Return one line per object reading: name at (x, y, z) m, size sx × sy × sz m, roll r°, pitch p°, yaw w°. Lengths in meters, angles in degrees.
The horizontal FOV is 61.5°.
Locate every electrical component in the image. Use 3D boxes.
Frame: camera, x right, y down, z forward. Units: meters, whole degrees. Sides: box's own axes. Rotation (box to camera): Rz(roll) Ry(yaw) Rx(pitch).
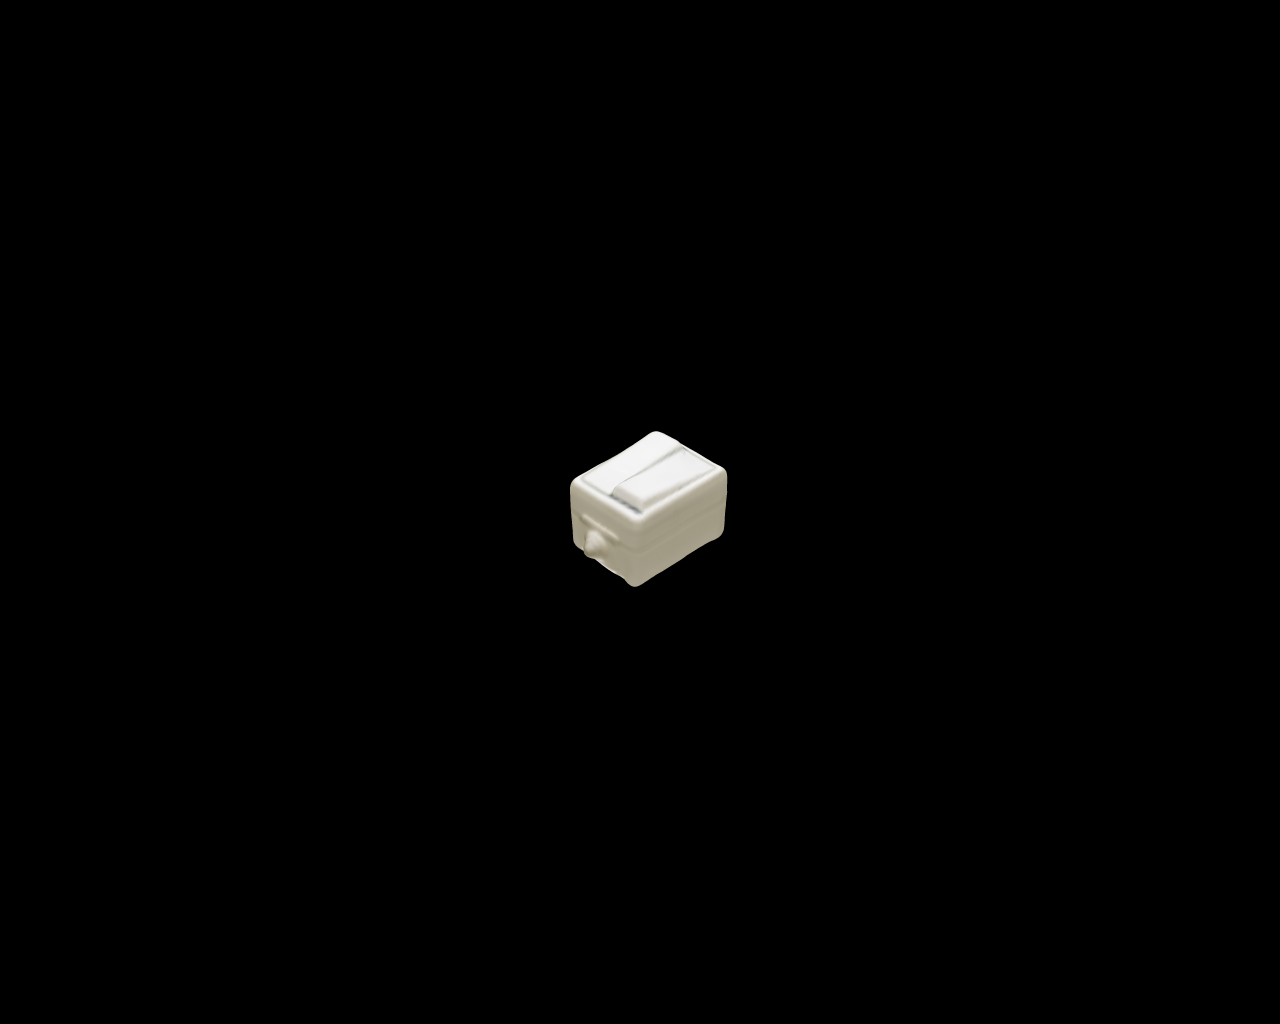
electrical component at (0.001, -0.003, 0.650) m, size 0.096 × 0.061 × 0.062 m, roll -29°, pitch 46°, yaw -33°
